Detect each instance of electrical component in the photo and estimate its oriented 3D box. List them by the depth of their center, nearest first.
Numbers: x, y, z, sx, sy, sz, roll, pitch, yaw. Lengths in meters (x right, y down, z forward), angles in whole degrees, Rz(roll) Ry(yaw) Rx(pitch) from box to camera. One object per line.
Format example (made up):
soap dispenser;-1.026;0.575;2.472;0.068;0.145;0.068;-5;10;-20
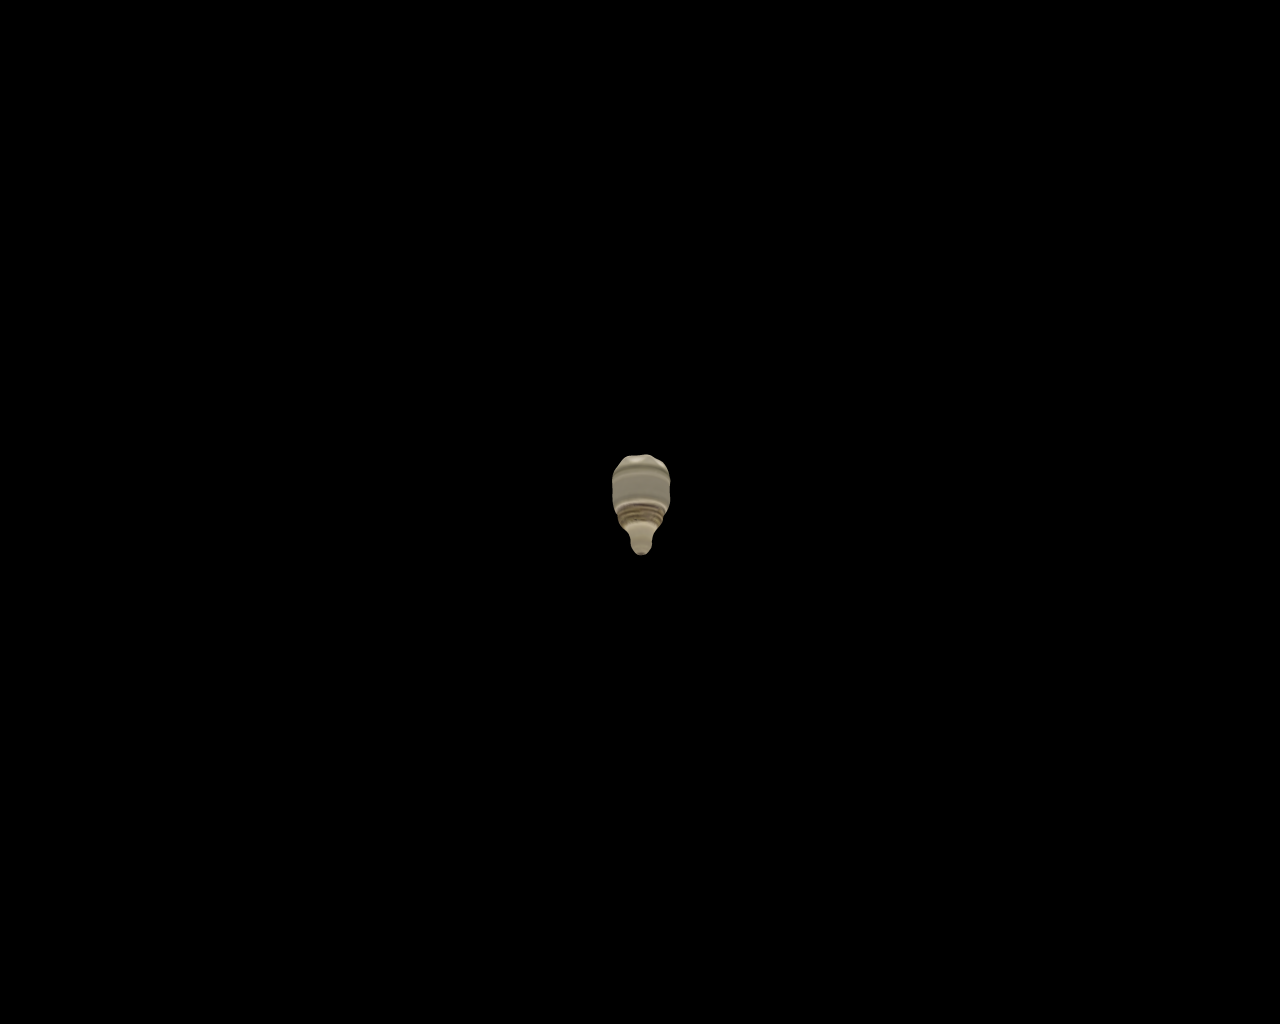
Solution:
electrical component;0.001;-0.003;0.650;0.035;0.061;0.035;0;-23;0
